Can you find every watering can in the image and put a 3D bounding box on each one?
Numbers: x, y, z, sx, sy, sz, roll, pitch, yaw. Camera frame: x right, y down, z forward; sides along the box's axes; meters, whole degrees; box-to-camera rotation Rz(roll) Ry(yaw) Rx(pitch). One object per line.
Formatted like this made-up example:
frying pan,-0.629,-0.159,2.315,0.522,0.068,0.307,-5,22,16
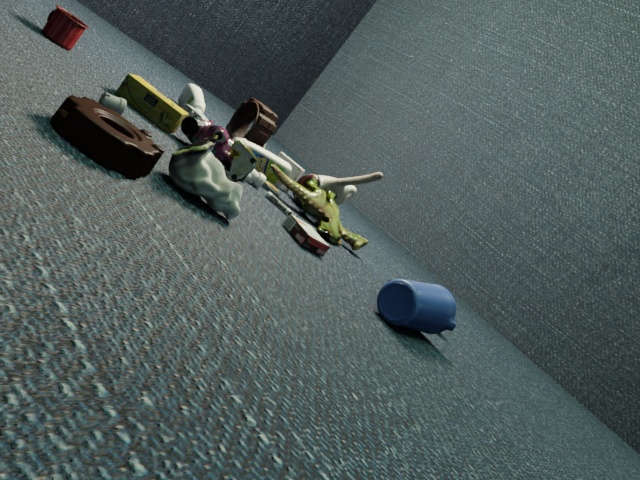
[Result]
watering can,0.045,-0.189,1.862,0.224,0.343,0.106,9,66,-35

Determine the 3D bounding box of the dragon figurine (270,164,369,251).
dragon figurine,0.005,-0.085,1.685,0.406,0.121,0.248,31,19,-34

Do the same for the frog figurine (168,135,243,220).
frog figurine,-0.220,-0.110,1.004,0.139,0.123,0.157,-144,-145,-67
